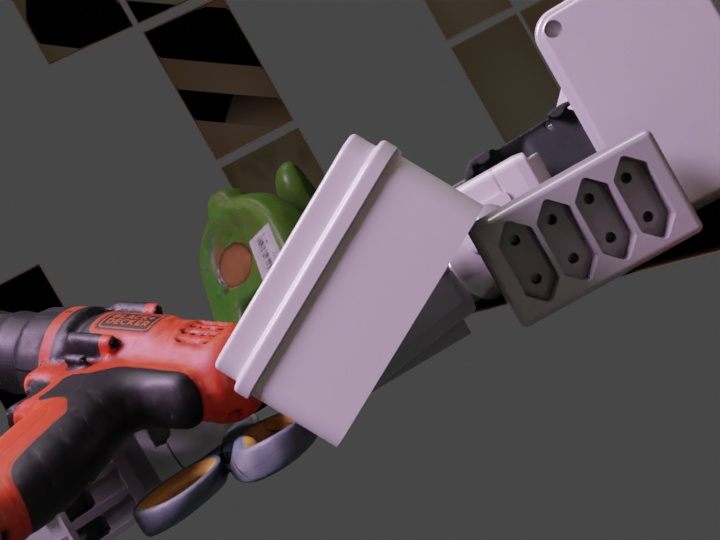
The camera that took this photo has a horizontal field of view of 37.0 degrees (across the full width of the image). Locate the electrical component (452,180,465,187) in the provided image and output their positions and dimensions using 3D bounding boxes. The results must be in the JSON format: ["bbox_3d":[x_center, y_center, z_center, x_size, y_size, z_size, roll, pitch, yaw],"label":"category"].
[{"bbox_3d":[0.065,-0.030,1.008,0.150,0.061,0.089,-31,2,-28],"label":"electrical component"}]

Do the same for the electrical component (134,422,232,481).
[{"bbox_3d":[-0.110,0.087,0.642,0.059,0.053,0.095,-30,2,-4],"label":"electrical component"}]

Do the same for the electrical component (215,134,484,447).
[{"bbox_3d":[-0.004,0.005,0.440,0.113,0.057,0.078,-59,-1,6],"label":"electrical component"}]

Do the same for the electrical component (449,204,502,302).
[{"bbox_3d":[0.063,-0.003,0.581,0.062,0.048,0.048,-37,-3,36],"label":"electrical component"}]

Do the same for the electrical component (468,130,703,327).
[{"bbox_3d":[0.093,-0.019,0.470,0.083,0.047,0.075,-30,2,5],"label":"electrical component"}]

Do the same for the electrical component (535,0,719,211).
[{"bbox_3d":[0.141,-0.084,0.501,0.078,0.113,0.057,-29,-1,16],"label":"electrical component"}]

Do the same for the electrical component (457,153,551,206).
[{"bbox_3d":[0.096,-0.036,0.666,0.061,0.061,0.096,-29,2,11],"label":"electrical component"}]

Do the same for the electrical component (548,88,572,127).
[{"bbox_3d":[0.231,-0.143,0.979,0.100,0.100,0.048,-32,-41,-53],"label":"electrical component"}]

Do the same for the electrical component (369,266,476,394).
[{"bbox_3d":[0.002,0.028,0.519,0.096,0.061,0.062,-37,2,-4],"label":"electrical component"}]
